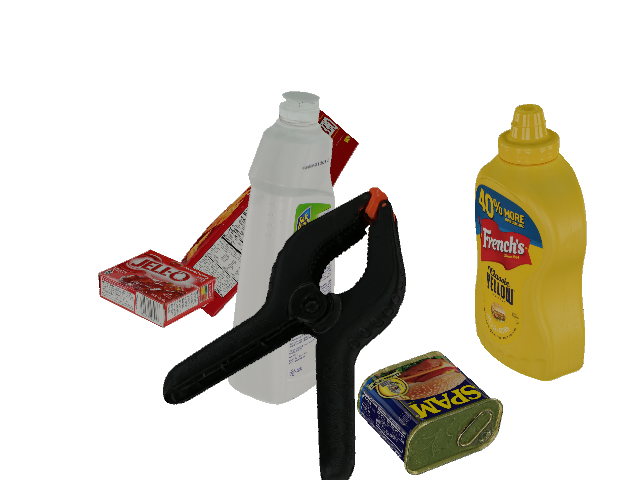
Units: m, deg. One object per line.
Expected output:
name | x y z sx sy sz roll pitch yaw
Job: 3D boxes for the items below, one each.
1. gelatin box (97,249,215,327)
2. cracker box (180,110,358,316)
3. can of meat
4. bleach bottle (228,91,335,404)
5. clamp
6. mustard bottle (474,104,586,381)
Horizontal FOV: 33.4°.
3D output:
gelatin box | -0.159 0.044 1.034 0.089 0.030 0.073 22 30 30
cracker box | -0.063 -0.034 1.214 0.214 0.072 0.164 -46 7 28
can of meat | 0.095 0.149 0.944 0.101 0.057 0.084 -14 35 -28
bleach bottle | -0.023 0.003 0.868 0.068 0.251 0.102 18 25 26
clamp | 0.004 0.052 0.603 0.120 0.171 0.039 35 -10 18
mustard bottle | 0.146 -0.003 0.751 0.058 0.192 0.096 -15 28 -20
